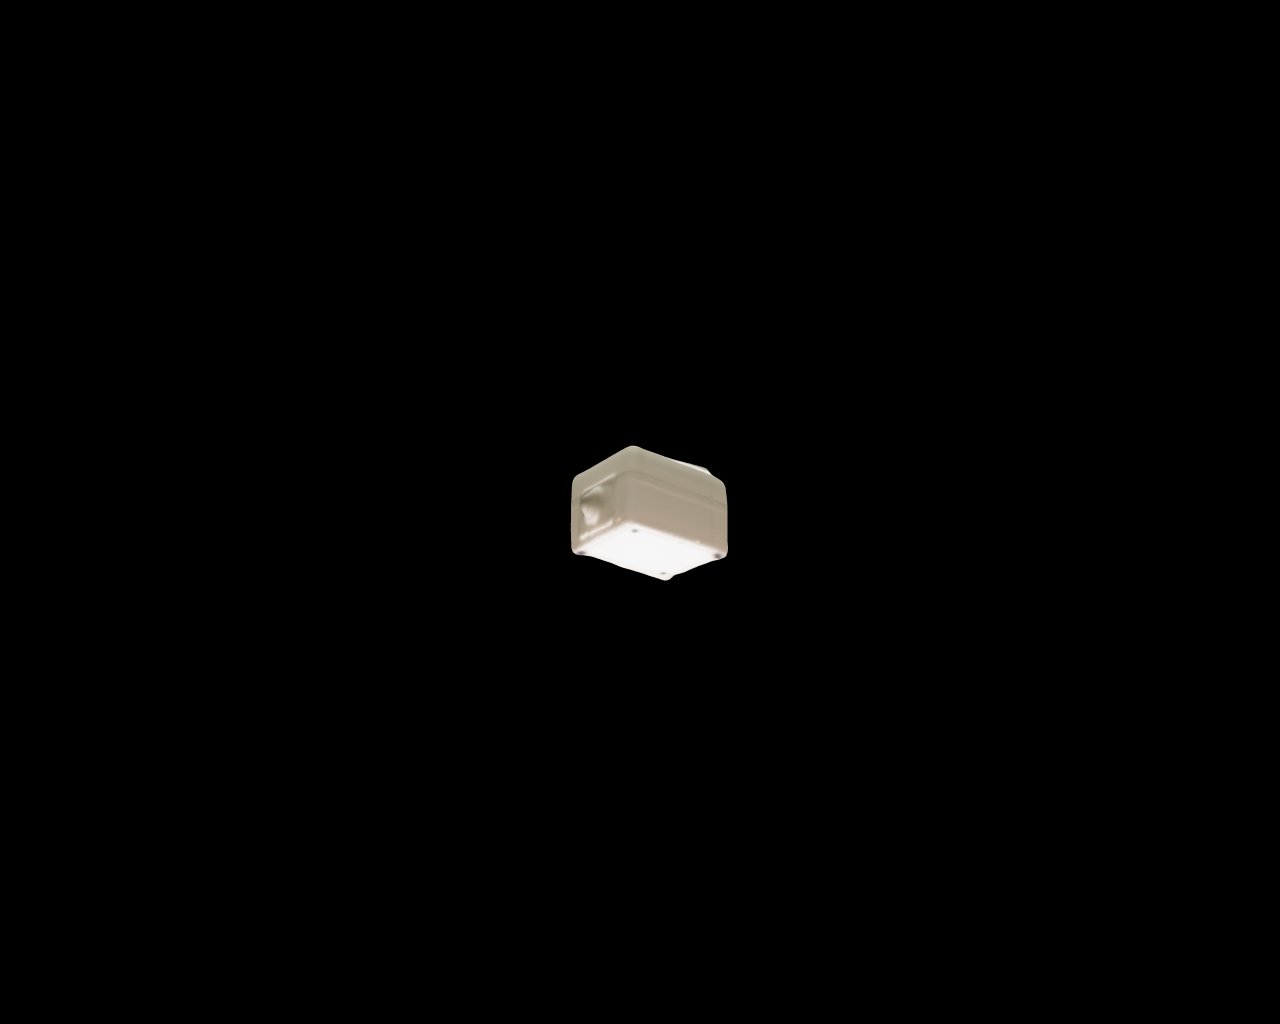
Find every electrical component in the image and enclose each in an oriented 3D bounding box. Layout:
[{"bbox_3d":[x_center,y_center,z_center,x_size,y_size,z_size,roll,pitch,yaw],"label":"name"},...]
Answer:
[{"bbox_3d":[0.001,-0.003,0.650,0.096,0.061,0.061,20,-32,-36],"label":"electrical component"}]
